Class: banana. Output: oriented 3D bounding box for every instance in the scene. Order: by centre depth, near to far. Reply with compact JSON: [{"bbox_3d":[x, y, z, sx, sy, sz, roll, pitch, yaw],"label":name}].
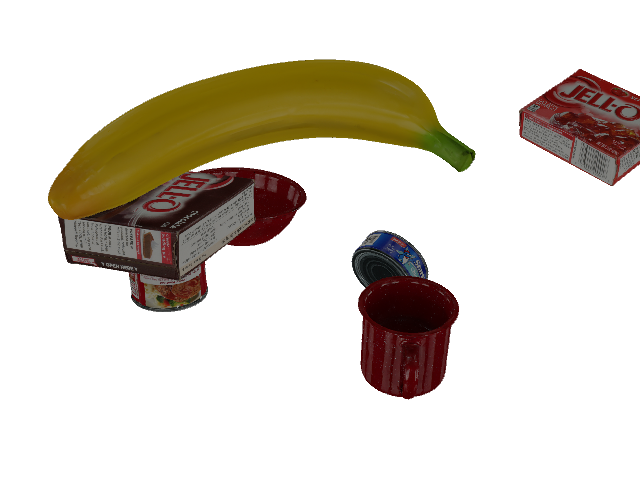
[{"bbox_3d":[-0.029,-0.053,0.497,0.197,0.037,0.070,-9,45,-12],"label":"banana"}]

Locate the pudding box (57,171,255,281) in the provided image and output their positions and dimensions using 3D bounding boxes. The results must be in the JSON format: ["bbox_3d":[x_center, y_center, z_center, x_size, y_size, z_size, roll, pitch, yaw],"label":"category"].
[{"bbox_3d":[-0.107,-0.015,0.721,0.090,0.039,0.113,7,25,21],"label":"pudding box"}]

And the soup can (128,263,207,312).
[{"bbox_3d":[-0.135,0.001,0.922,0.068,0.102,0.068,-2,25,1],"label":"soup can"}]

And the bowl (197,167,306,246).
[{"bbox_3d":[-0.100,-0.037,1.318,0.162,0.055,0.162,4,25,-2],"label":"bowl"}]

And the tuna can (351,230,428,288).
[{"bbox_3d":[0.078,0.032,1.224,0.086,0.086,0.033,0,38,47],"label":"tuna can"}]

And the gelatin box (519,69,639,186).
[{"bbox_3d":[0.204,-0.087,0.792,0.073,0.030,0.089,-34,51,-28],"label":"gelatin box"}]

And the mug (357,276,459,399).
[{"bbox_3d":[0.080,0.099,0.992,0.093,0.081,0.117,0,33,-3],"label":"mug"}]
